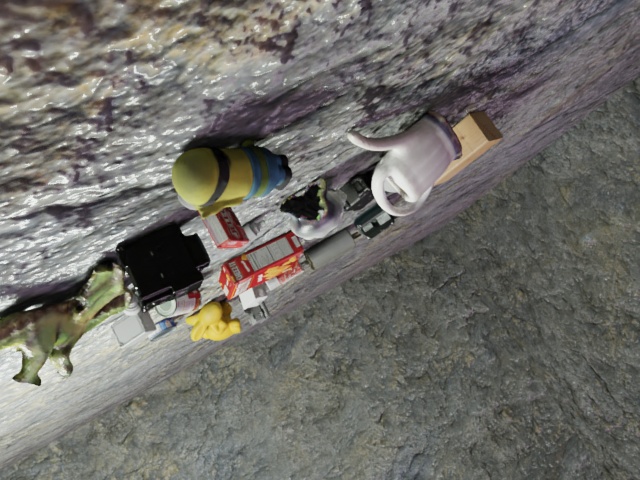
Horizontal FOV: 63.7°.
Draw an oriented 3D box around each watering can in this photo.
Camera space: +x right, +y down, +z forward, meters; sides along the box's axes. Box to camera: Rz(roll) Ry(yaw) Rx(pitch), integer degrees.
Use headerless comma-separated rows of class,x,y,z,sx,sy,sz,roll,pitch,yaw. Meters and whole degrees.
watering can,0.185,-0.178,1.067,0.225,0.105,0.342,-48,145,-4

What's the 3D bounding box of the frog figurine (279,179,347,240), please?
frog figurine,0.003,-0.058,1.147,0.137,0.124,0.158,-52,155,3

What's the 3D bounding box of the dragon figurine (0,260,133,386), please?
dragon figurine,-0.434,0.118,0.851,0.244,0.123,0.407,-48,172,-5
